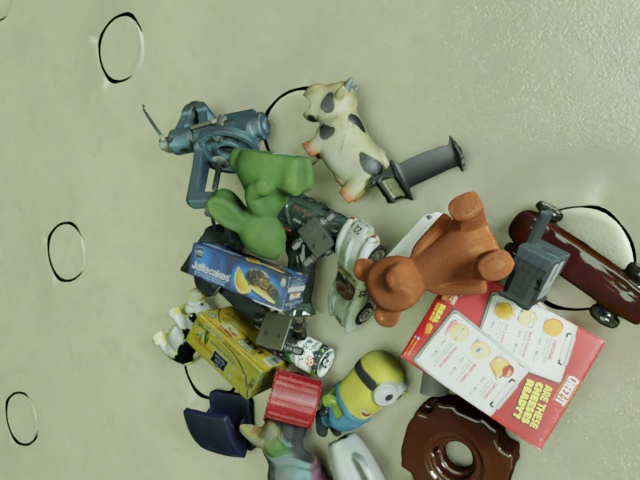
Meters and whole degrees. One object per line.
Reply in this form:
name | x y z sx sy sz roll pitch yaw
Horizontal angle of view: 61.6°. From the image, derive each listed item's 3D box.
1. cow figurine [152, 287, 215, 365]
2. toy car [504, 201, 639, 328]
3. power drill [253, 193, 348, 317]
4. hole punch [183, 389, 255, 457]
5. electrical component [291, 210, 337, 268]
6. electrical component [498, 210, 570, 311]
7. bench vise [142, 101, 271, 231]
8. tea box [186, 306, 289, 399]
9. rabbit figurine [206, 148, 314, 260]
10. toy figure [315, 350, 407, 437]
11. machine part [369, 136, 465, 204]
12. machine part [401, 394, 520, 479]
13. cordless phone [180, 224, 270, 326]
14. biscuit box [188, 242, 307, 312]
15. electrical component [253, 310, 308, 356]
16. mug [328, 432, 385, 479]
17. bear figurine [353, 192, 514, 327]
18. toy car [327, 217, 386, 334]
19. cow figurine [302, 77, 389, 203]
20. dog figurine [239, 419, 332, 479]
cow figurine | -0.254 0.171 1.061 0.098 0.068 0.167 44 116 15
toy car | 0.343 0.031 0.714 0.202 0.053 0.089 40 117 26
power drill | -0.053 0.018 0.937 0.232 0.086 0.207 18 94 25
hole punch | -0.191 0.359 1.026 0.142 0.092 0.115 -2 95 27
electrical component | -0.002 -0.003 0.857 0.094 0.021 0.063 -41 75 19
electrical component | 0.281 0.025 0.685 0.048 0.075 0.119 34 114 33
bench vise | -0.201 -0.145 0.955 0.224 0.128 0.240 -1 62 7
tea box | -0.150 0.201 0.985 0.170 0.098 0.068 36 109 25
rabbit figurine | -0.095 -0.053 0.840 0.159 0.121 0.170 7 101 -1
toy figure | 0.061 0.252 0.876 0.180 0.082 0.089 -43 75 28
machine part | 0.151 -0.102 0.813 0.139 0.084 0.039 -26 48 20
machine part | 0.207 0.324 0.809 0.180 0.056 0.179 1 92 31
cordless phone | -0.152 0.064 1.002 0.184 0.089 0.146 40 111 10
biscuit box | -0.124 0.057 0.895 0.203 0.063 0.059 17 98 25
electrical component | -0.067 0.154 0.917 0.102 0.045 0.078 5 69 18
mug | 0.057 0.373 0.874 0.107 0.081 0.109 64 161 16
bear figurine | 0.139 0.034 0.714 0.196 0.132 0.120 -22 75 9
toy car | 0.053 0.058 0.847 0.074 0.056 0.201 44 139 42
cow figurine | 0.039 -0.169 0.858 0.127 0.085 0.195 -37 82 11
dog figurine | -0.064 0.413 0.946 0.219 0.108 0.191 46 116 25
